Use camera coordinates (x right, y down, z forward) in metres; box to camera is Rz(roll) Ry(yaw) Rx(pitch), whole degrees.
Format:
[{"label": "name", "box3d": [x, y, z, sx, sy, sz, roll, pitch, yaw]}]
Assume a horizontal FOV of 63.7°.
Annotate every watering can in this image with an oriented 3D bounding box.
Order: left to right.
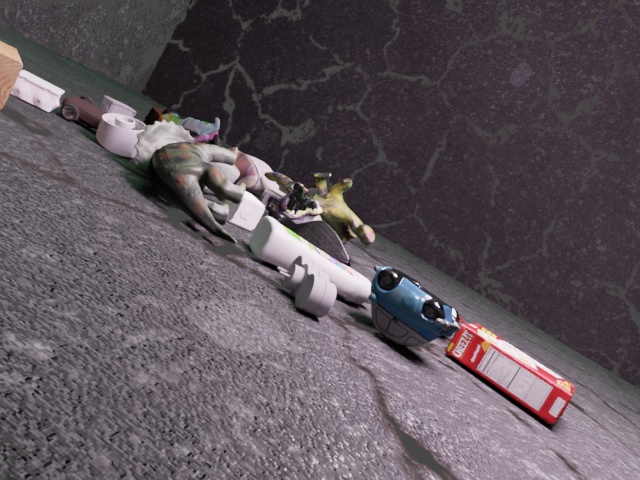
[{"label": "watering can", "box3d": [-0.191, -0.189, 1.661, 0.351, 0.103, 0.224, 39, 10, 18]}]

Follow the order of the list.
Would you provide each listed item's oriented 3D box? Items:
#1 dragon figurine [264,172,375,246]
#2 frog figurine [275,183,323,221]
[{"label": "dragon figurine", "box3d": [0.005, -0.075, 1.486, 0.124, 0.238, 0.413, -37, 36, -27]}, {"label": "frog figurine", "box3d": [-0.053, -0.051, 1.359, 0.138, 0.125, 0.156, 30, -30, 19]}]
